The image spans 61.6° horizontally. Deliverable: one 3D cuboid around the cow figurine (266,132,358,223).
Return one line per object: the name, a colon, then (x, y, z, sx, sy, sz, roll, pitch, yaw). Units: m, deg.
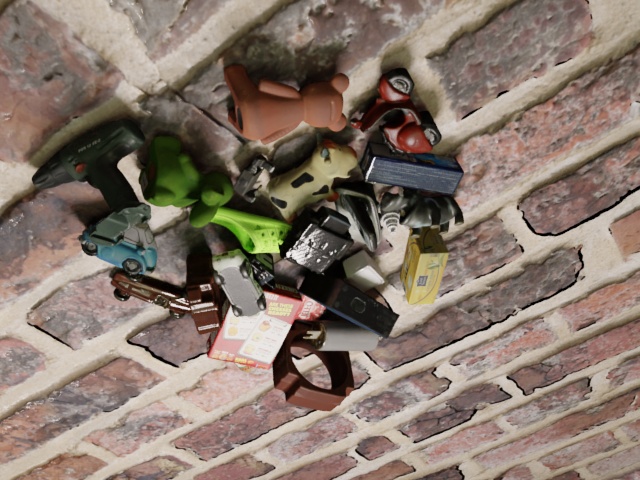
cow figurine: (-0.016, -0.127, 1.054, 0.195, 0.085, 0.127, -26, 137, 15)

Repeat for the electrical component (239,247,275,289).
electrical component: (-0.130, 0.064, 1.206, 0.048, 0.075, 0.119, -35, 123, 21)

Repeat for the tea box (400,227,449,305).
tea box: (0.240, 0.060, 1.251, 0.068, 0.098, 0.169, -1, 133, -8)

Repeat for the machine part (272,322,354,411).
machine part: (-0.021, 0.323, 1.371, 0.201, 0.201, 0.087, 19, 128, -25)

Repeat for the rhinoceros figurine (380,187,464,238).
rhinoceros figurine: (0.216, -0.067, 1.129, 0.190, 0.112, 0.073, 2, 160, -28)

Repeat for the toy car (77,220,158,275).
toy car: (-0.398, -0.003, 1.096, 0.161, 0.109, 0.103, 27, 100, -15)

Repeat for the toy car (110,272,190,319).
toy car: (-0.379, 0.126, 1.238, 0.202, 0.053, 0.089, 24, 127, -29)

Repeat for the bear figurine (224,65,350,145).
bear figurine: (-0.055, -0.243, 0.939, 0.196, 0.132, 0.120, -18, 136, -18)

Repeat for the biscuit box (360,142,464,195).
biscuit box: (0.186, -0.142, 1.085, 0.203, 0.059, 0.062, 8, 128, -16)

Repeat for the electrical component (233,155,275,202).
electrical component: (-0.128, -0.121, 1.050, 0.045, 0.078, 0.102, 34, 111, -4)

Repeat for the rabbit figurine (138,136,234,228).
rabbit figurine: (-0.232, -0.106, 1.006, 0.170, 0.159, 0.121, 7, 121, -36)

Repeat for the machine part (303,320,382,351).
machine part: (0.064, 0.247, 1.381, 0.243, 0.079, 0.079, 8, 131, -32)

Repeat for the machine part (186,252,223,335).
machine part: (-0.249, 0.113, 1.171, 0.056, 0.179, 0.179, -9, 132, -6)

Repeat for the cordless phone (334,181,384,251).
cordless phone: (0.094, -0.024, 1.093, 0.089, 0.184, 0.146, -16, 132, -1)

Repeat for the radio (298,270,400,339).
radio: (0.072, 0.150, 1.270, 0.229, 0.131, 0.073, 31, 82, -32)

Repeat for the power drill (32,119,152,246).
power drill: (-0.395, -0.093, 0.951, 0.232, 0.207, 0.086, -33, 154, 9)

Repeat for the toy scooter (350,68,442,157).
toy scooter: (0.137, -0.219, 1.001, 0.135, 0.075, 0.183, -30, 126, 16)

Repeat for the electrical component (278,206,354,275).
electrical component: (-0.002, -0.003, 1.073, 0.115, 0.058, 0.134, 22, 120, -32)

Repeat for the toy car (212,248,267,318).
toy car: (-0.170, 0.098, 1.151, 0.074, 0.056, 0.201, -15, 135, 3)
